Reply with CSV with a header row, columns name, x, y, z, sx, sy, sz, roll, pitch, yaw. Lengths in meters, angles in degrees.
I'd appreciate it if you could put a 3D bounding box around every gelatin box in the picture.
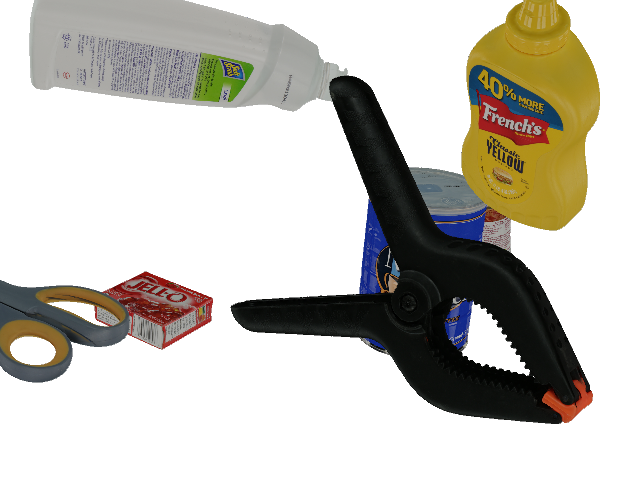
name,x,y,z,sx,sy,sz,roll,pitch,yaw
gelatin box,-0.160,0.064,1.020,0.089,0.030,0.073,20,28,29

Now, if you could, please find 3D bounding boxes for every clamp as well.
name,x,y,z,sx,sy,sz,roll,pitch,yaw
clamp,0.054,0.019,0.566,0.210,0.165,0.036,29,25,25

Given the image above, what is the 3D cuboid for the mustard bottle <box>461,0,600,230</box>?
name,x,y,z,sx,sy,sz,roll,pitch,yaw
mustard bottle,0.145,-0.095,0.737,0.058,0.191,0.096,-39,58,-23

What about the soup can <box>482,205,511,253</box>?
name,x,y,z,sx,sy,sz,roll,pitch,yaw
soup can,0.191,-0.016,1.248,0.068,0.102,0.068,-4,30,2

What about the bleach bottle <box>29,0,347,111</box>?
name,x,y,z,sx,sy,sz,roll,pitch,yaw
bleach bottle,-0.105,-0.147,0.870,0.250,0.068,0.103,11,-31,-8

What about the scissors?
name,x,y,z,sx,sy,sz,roll,pitch,yaw
scissors,-0.227,0.045,0.709,0.202,0.016,0.096,12,35,12

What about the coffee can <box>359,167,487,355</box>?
name,x,y,z,sx,sy,sz,roll,pitch,yaw
coffee can,0.087,0.018,0.929,0.103,0.140,0.103,4,22,-2
